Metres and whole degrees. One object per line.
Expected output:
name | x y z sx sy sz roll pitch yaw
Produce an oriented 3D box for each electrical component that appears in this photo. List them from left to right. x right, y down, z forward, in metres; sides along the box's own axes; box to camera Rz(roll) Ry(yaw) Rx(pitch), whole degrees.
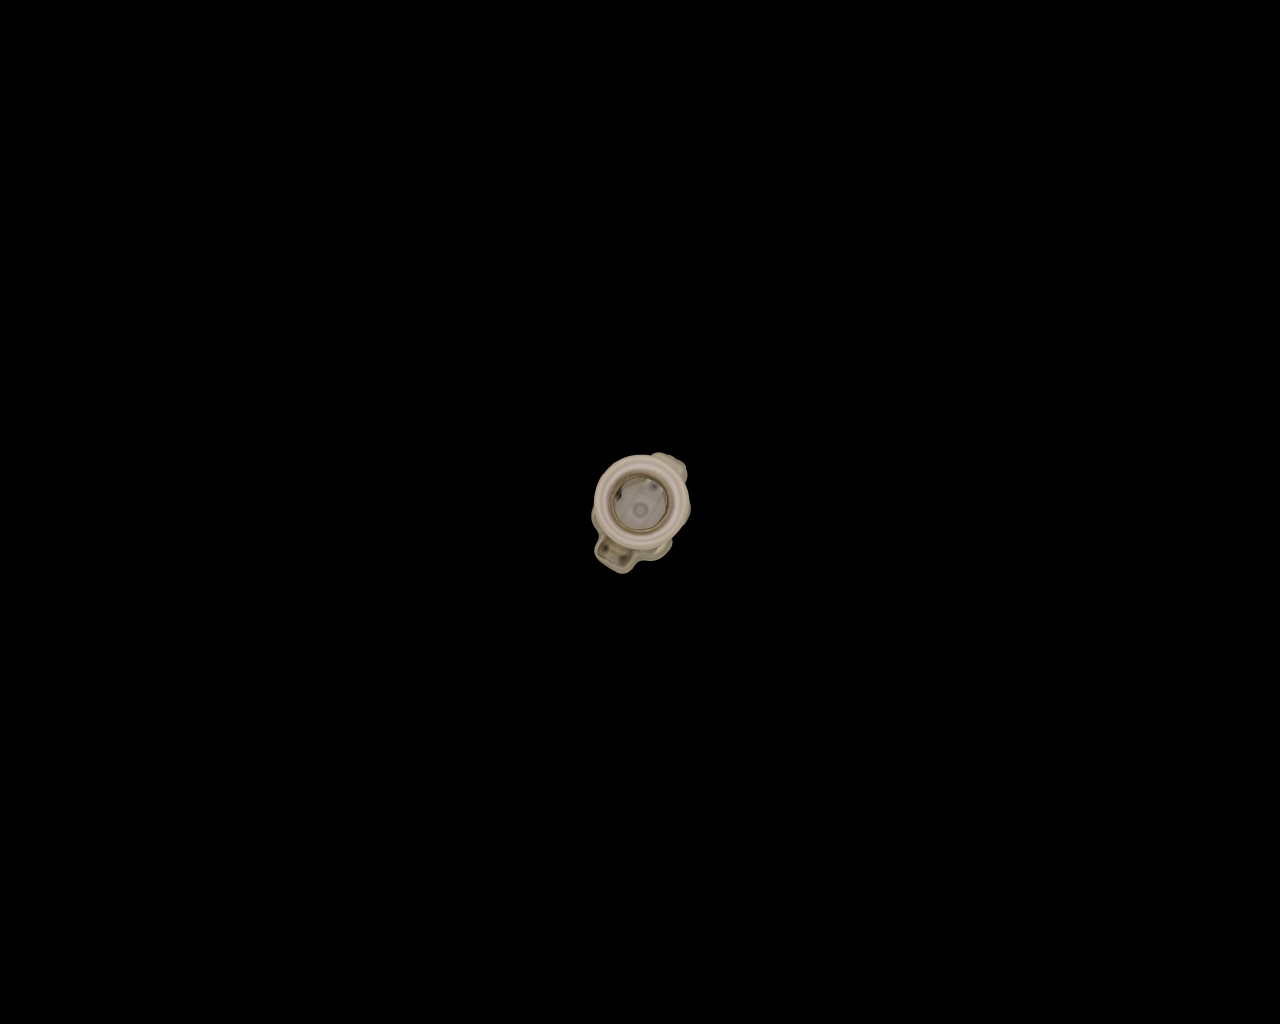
electrical component | 0.001 -0.003 0.650 0.058 0.078 0.057 31 -7 5
